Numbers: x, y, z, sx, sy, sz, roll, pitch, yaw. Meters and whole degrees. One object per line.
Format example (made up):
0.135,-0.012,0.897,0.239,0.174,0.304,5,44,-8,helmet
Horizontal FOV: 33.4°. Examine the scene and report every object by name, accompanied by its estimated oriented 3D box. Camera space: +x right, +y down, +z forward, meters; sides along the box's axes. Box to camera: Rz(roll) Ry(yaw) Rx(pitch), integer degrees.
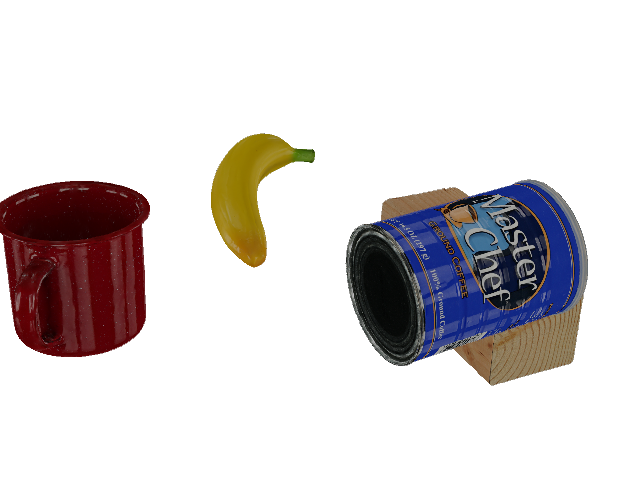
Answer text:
0.103,0.021,0.764,0.140,0.103,0.103,-15,6,-23,coffee can
-0.152,0.023,0.644,0.093,0.081,0.117,5,26,8,mug
0.142,0.035,0.999,0.090,0.090,0.206,-11,30,-23,wood block
-0.056,-0.045,0.885,0.069,0.037,0.197,12,33,7,banana
